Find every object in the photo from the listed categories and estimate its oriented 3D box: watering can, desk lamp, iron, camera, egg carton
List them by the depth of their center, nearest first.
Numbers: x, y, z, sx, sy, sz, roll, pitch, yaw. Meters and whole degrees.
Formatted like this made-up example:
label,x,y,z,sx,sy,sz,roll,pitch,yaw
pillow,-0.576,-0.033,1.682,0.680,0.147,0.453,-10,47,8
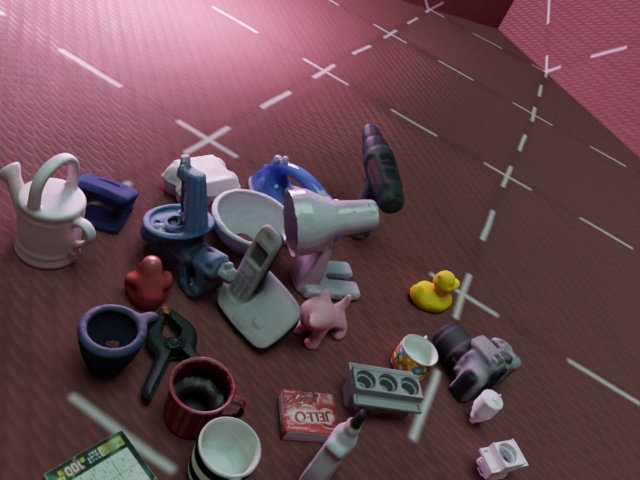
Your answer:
label,x,y,z,sx,sy,sz,roll,pitch,yaw
watering can,-0.430,-0.057,0.903,0.173,0.194,0.101,18,38,-11
desk lamp,0.010,0.004,1.078,0.204,0.213,0.117,6,42,-25
camera,0.293,0.215,1.091,0.144,0.100,0.136,-11,51,-39
egg carton,-0.246,-0.122,1.192,0.151,0.069,0.107,-20,56,-44
iron,-0.057,-0.100,1.220,0.119,0.141,0.257,-20,57,-44

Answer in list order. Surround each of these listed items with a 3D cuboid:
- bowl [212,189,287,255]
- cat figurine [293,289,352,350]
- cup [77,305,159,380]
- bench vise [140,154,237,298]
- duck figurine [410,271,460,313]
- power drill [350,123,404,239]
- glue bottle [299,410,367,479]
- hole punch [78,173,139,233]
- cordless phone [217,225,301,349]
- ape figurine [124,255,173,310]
label,x,y,z,sx,sy,sz,roll,pitch,yaw
bowl,-0.140,-0.022,1.134,0.168,0.074,0.167,16,38,-13
cat figurine,0.007,0.131,1.006,0.128,0.117,0.067,-17,54,-42
cup,-0.292,0.150,0.824,0.118,0.095,0.091,-21,58,-44
bench vise,-0.207,-0.026,0.979,0.207,0.219,0.122,30,37,5
duck figurine,0.248,0.101,1.211,0.105,0.086,0.077,4,42,-27
power drill,0.107,-0.118,1.284,0.076,0.208,0.229,4,43,-27
glue bottle,0.025,0.285,0.789,0.037,0.173,0.078,36,38,13
hole punch,-0.394,-0.084,1.043,0.109,0.091,0.101,20,38,-8
cordless phone,-0.087,0.078,0.957,0.147,0.185,0.094,43,40,21
ape figurine,-0.278,0.062,0.938,0.078,0.092,0.076,13,39,-17
